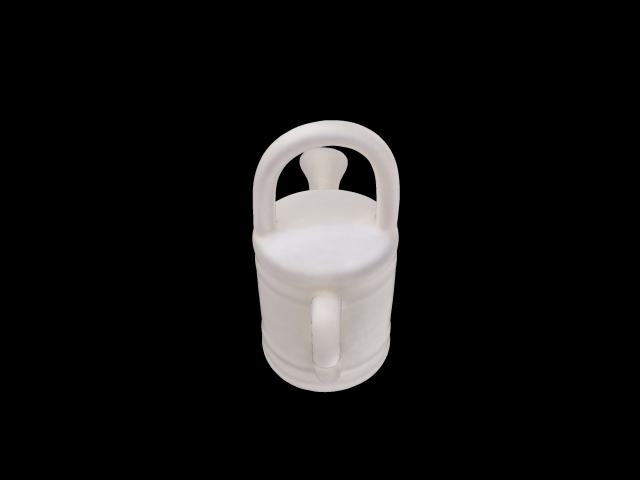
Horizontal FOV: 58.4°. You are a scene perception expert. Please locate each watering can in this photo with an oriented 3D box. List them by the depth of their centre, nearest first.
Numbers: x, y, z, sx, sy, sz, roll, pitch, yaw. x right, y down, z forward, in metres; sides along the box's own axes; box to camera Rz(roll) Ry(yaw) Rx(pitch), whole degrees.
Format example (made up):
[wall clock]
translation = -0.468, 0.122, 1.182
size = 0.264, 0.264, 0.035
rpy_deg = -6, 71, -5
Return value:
[watering can]
translation = 0.001, 0.002, 0.400
size = 0.101, 0.194, 0.172
rpy_deg = -15, 41, -17
